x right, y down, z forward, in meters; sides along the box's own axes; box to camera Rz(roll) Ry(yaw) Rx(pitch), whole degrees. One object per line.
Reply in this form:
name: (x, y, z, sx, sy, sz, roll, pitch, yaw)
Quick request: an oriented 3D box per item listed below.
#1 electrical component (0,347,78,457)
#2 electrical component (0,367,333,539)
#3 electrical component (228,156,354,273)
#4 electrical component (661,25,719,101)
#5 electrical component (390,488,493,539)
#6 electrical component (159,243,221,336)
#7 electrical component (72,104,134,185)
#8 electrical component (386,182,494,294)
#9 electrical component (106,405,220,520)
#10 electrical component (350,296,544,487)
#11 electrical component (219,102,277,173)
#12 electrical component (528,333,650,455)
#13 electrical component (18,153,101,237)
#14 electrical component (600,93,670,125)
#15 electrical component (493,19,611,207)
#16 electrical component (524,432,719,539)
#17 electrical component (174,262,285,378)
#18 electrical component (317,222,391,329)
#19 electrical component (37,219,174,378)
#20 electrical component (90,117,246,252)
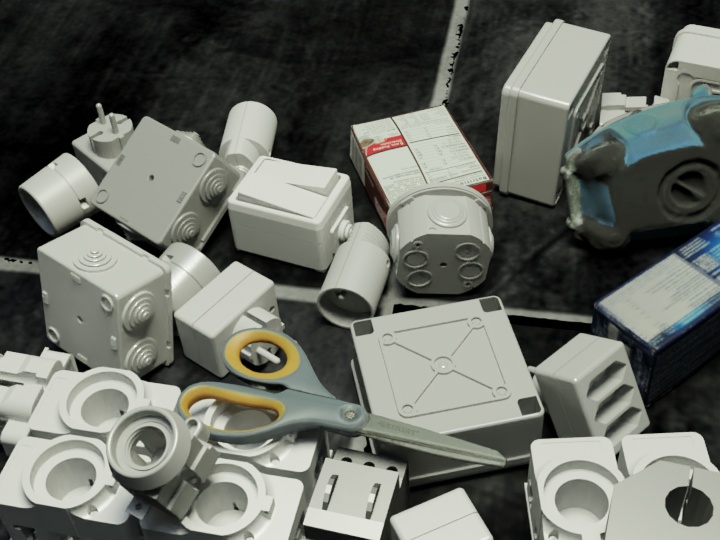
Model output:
electrical component: (-0.235, 0.088, 0.729, 0.057, 0.058, 0.078, 9, 46, 9)
electrical component: (-0.122, 0.128, 0.678, 0.186, 0.060, 0.105, 7, 46, 11)
electrical component: (-0.048, -0.046, 0.843, 0.096, 0.061, 0.061, 15, 48, 18)
electrical component: (0.316, -0.155, 0.909, 0.113, 0.078, 0.057, 16, 51, 19)
electrical component: (0.055, 0.178, 0.610, 0.047, 0.065, 0.076, -20, 47, -14)
electrical component: (-0.135, 0.016, 0.795, 0.055, 0.055, 0.047, 24, 55, 25)
electrical component: (-0.206, -0.104, 0.902, 0.047, 0.076, 0.066, -35, 53, -27)
electrical component: (0.060, -0.022, 0.799, 0.080, 0.080, 0.051, -3, 50, 2)
electrical component: (-0.113, 0.106, 0.607, 0.048, 0.055, 0.066, 21, 67, 23)
electrical component: (0.055, 0.080, 0.714, 0.109, 0.056, 0.108, -10, 46, -5)
electrical component: (-0.097, -0.101, 0.914, 0.043, 0.043, 0.081, 1, 46, 6)
electrical component: (0.139, 0.080, 0.707, 0.047, 0.065, 0.077, -33, 23, -25)
electrical component: (-0.245, -0.060, 0.878, 0.047, 0.055, 0.055, -39, 54, -25)
electrical component: (0.233, -0.122, 0.908, 0.055, 0.048, 0.066, 1, 45, 16)
electrical component: (0.156, -0.128, 0.874, 0.056, 0.108, 0.108, 19, 50, 18)
electrical component: (0.158, 0.181, 0.602, 0.105, 0.060, 0.186, -3, 45, 2)
electrical component: (-0.080, 0.043, 0.767, 0.077, 0.047, 0.066, 27, 53, 28)
electrical component: (0.000, 0.000, 0.806, 0.043, 0.043, 0.081, 9, 47, 13)
electrical component: (-0.180, 0.025, 0.759, 0.100, 0.099, 0.048, 27, 41, 28)
electrical component: (-0.154, -0.064, 0.852, 0.100, 0.048, 0.099, 29, 85, 29)
